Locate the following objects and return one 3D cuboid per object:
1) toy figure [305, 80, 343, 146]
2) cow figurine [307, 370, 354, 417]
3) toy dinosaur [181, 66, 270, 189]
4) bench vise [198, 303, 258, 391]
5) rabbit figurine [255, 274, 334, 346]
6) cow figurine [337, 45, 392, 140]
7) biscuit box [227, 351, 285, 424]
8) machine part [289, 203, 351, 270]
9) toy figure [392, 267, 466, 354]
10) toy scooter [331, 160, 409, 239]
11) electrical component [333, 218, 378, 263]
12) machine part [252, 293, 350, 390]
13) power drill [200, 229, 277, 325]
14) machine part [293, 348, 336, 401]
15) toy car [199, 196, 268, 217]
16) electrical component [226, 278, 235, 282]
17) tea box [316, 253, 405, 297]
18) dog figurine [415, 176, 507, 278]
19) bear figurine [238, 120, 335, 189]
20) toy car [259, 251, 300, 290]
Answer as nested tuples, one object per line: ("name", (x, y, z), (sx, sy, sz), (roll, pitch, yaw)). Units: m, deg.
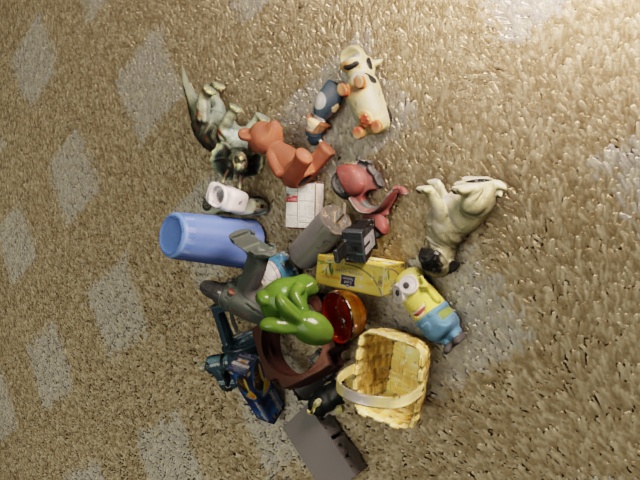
("toy figure", (0.004, -0.288, 1.230), (0.154, 0.058, 0.064), (-62, 22, 22))
("cow figurine", (0.042, 0.335, 1.200), (0.167, 0.098, 0.068), (-46, 60, 28))
("toy dinosaur", (-0.266, -0.286, 1.390), (0.405, 0.131, 0.192), (42, 114, 33))
("bench vise", (-0.225, 0.253, 1.360), (0.224, 0.129, 0.240), (-11, 103, 28))
("rabbit figurine", (-0.045, 0.147, 1.103), (0.170, 0.159, 0.121), (37, 103, 41))
("cow figurine", (0.097, -0.317, 1.135), (0.086, 0.127, 0.194), (-18, 96, 35))
("biscuit box", (-0.151, 0.359, 1.298), (0.063, 0.059, 0.202), (6, 134, 34))
("machine part", (-0.002, -0.004, 1.201), (0.243, 0.079, 0.079), (-45, 66, 49))
("toy figure", (0.218, 0.138, 1.080), (0.082, 0.089, 0.180), (-42, 77, 13))
("toy scooter", (0.113, -0.103, 1.144), (0.135, 0.075, 0.184), (-38, 78, 33))
("electrical component", (0.073, 0.008, 1.095), (0.048, 0.119, 0.074), (3, 113, 28))
("machine part", (-0.044, 0.225, 1.238), (0.201, 0.087, 0.201), (-31, 64, 19))
("power drill", (-0.183, 0.082, 1.228), (0.232, 0.086, 0.207), (28, 114, 26))
("machine part", (-0.016, 0.325, 1.278), (0.084, 0.039, 0.138), (42, 113, 18))
("toy car", (-0.225, -0.086, 1.386), (0.202, 0.073, 0.056), (1, 91, 35))
("electrical component", (-0.212, 0.146, 1.408), (0.102, 0.045, 0.078), (10, 70, 32))
("tea box", (0.086, 0.071, 1.158), (0.170, 0.098, 0.068), (8, 96, 37))
("dog figurine", (0.273, -0.021, 1.035), (0.173, 0.121, 0.190), (1, 107, 39))
("bear figurine", (-0.083, -0.216, 1.220), (0.196, 0.120, 0.132), (53, 132, 13))
("toy car", (-0.130, 0.103, 1.310), (0.161, 0.103, 0.109), (-43, 69, 31))
